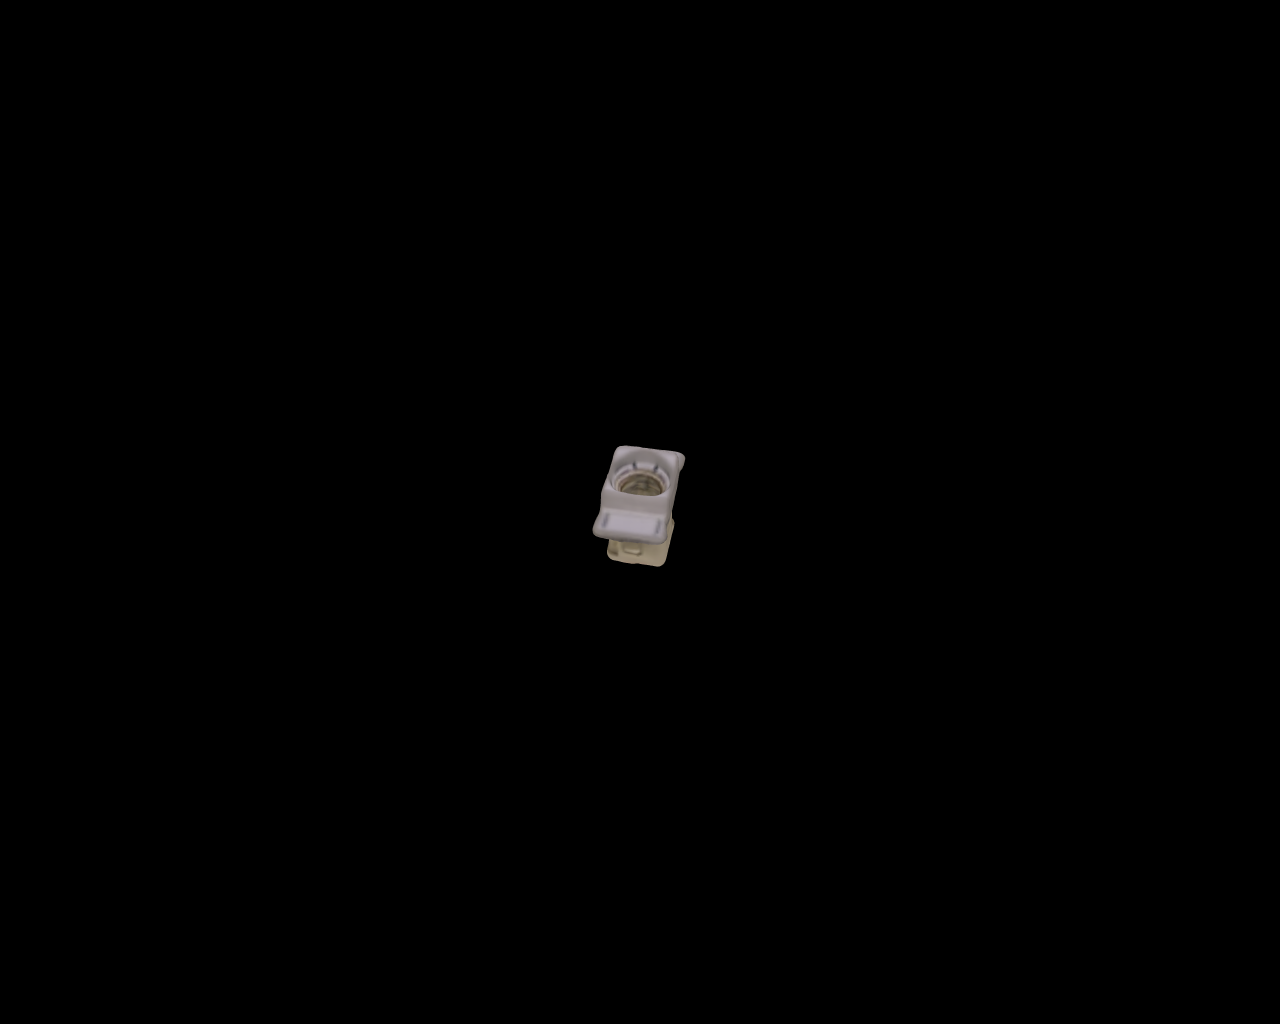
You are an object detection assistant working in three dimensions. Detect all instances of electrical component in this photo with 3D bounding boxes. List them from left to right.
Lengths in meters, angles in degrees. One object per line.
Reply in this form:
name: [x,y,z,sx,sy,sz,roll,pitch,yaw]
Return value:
electrical component: [0.001,-0.003,0.650,0.042,0.063,0.081,8,44,9]
